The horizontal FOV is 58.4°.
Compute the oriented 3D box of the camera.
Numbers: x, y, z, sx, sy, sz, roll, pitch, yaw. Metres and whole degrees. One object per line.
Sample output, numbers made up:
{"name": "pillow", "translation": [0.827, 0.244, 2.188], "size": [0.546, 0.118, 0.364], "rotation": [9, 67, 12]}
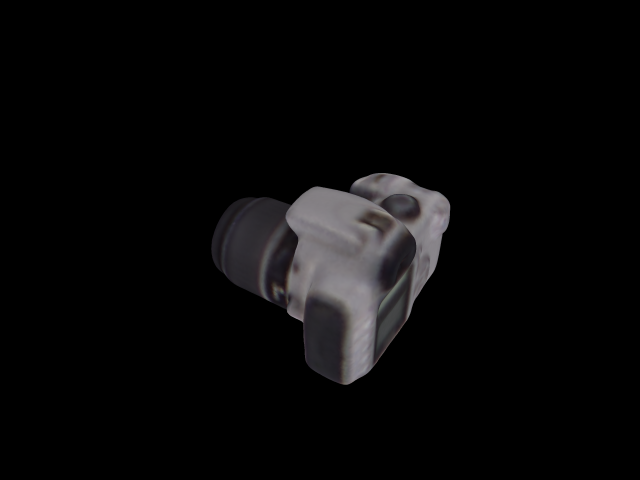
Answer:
{"name": "camera", "translation": [0.004, 0.001, 0.400], "size": [0.136, 0.101, 0.143], "rotation": [22, 45, 24]}
